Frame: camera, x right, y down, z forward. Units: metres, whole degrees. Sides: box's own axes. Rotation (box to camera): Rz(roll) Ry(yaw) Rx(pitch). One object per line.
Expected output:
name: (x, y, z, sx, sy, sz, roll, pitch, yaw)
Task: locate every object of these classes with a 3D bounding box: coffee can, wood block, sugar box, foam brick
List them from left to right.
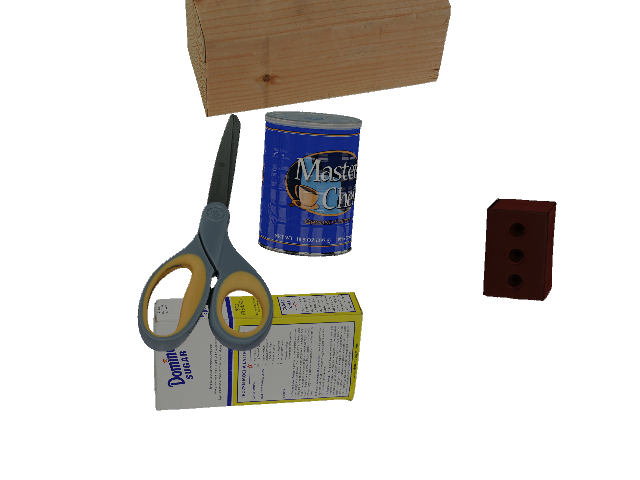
sugar box: (-0.056, 0.095, 0.924, 0.176, 0.093, 0.048, 0, 26, -8)
coffee can: (-0.012, -0.063, 1.140, 0.103, 0.140, 0.103, 4, 12, -1)
wood block: (-0.005, -0.180, 0.908, 0.206, 0.090, 0.091, -10, -35, -11)
foam brick: (0.169, 0.007, 0.902, 0.053, 0.078, 0.051, 4, 15, 19)

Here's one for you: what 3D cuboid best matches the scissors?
scissors: (-0.057, -0.003, 0.730, 0.096, 0.201, 0.016, 20, -35, 7)
